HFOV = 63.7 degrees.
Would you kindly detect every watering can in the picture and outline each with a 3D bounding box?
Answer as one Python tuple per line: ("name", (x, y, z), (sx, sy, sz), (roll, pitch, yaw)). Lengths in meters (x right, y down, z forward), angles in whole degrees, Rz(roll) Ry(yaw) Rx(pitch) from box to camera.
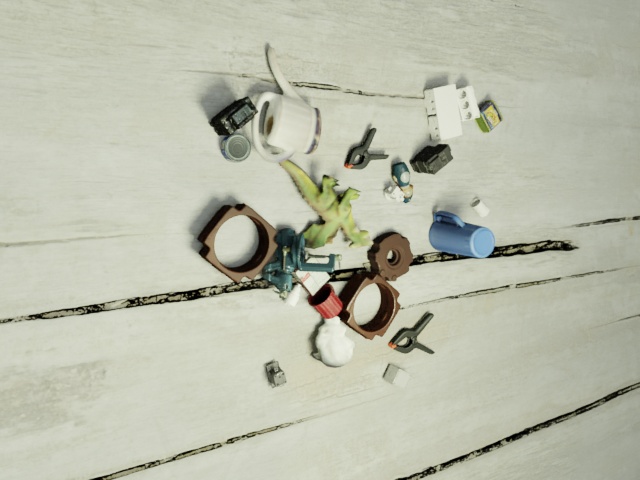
("watering can", (-0.095, -0.397, 1.568), (0.223, 0.103, 0.350), (12, 81, -30))

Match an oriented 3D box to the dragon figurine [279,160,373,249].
("dragon figurine", (0.005, -0.084, 1.663), (0.408, 0.123, 0.242), (22, 93, -20))

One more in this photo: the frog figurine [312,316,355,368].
("frog figurine", (0.052, 0.336, 1.715), (0.137, 0.124, 0.158), (12, 102, -11))
